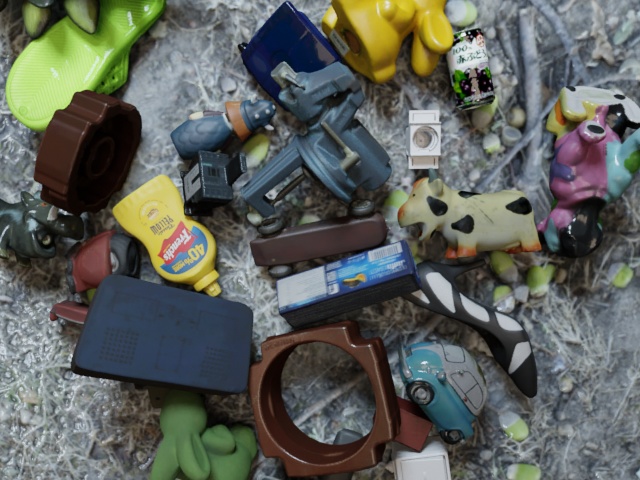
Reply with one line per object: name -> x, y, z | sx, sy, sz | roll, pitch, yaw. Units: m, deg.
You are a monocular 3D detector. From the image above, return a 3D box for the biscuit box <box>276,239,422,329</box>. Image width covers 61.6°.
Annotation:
biscuit box -> 0.040, 0.065, 0.774 | 0.203, 0.062, 0.059 | -18, 54, 12

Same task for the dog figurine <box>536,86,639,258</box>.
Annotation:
dog figurine -> 0.363, -0.082, 0.759 | 0.108, 0.192, 0.219 | 6, 131, -2

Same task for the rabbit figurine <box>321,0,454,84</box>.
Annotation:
rabbit figurine -> 0.112, -0.304, 0.729 | 0.173, 0.122, 0.162 | -42, 87, -14

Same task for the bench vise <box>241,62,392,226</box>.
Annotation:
bench vise -> -0.024, -0.114, 0.730 | 0.240, 0.129, 0.223 | -39, 132, 15

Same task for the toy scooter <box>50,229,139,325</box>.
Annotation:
toy scooter -> -0.341, 0.074, 0.803 | 0.135, 0.075, 0.183 | 1, 101, 2

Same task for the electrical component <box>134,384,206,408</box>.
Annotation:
electrical component -> -0.233, 0.220, 0.834 | 0.102, 0.045, 0.078 | -4, 125, 4

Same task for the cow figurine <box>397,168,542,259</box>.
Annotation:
cow figurine -> 0.207, -0.036, 0.767 | 0.195, 0.085, 0.127 | -2, 83, -5

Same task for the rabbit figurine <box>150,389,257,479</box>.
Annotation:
rabbit figurine -> -0.188, 0.300, 0.782 | 0.121, 0.159, 0.170 | -22, 103, 13

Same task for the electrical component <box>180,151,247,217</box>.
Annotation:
electrical component -> -0.150, -0.084, 0.750 | 0.048, 0.119, 0.075 | 2, 74, -36

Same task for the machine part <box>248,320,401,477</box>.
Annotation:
machine part -> 0.006, 0.226, 0.781 | 0.202, 0.087, 0.201 | -15, 84, 18

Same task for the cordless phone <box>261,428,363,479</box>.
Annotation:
cordless phone -> -0.015, 0.373, 0.839 | 0.147, 0.089, 0.184 | 22, 86, -1

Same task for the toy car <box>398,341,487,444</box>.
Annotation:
toy car -> 0.189, 0.211, 0.785 | 0.103, 0.109, 0.161 | -35, 99, 15

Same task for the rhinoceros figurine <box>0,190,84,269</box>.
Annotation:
rhinoceros figurine -> -0.432, -0.019, 0.782 | 0.191, 0.073, 0.112 | 9, 71, 17

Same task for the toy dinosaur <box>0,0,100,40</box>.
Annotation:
toy dinosaur -> -0.334, -0.374, 0.708 | 0.472, 0.105, 0.198 | -4, 82, 9

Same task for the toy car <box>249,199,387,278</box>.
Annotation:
toy car -> -0.002, -0.002, 0.796 | 0.202, 0.053, 0.089 | -12, 117, 4

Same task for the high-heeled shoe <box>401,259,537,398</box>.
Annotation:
high-heeled shoe -> 0.216, 0.140, 0.792 | 0.145, 0.086, 0.248 | -23, 88, 1

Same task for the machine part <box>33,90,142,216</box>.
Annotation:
machine part -> -0.313, -0.118, 0.732 | 0.056, 0.179, 0.179 | 23, 97, 1

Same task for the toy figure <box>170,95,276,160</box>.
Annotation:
toy figure -> -0.138, -0.166, 0.776 | 0.154, 0.064, 0.058 | -23, 58, -1

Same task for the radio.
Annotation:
radio -> -0.211, 0.136, 0.749 | 0.229, 0.073, 0.131 | 17, 66, -25

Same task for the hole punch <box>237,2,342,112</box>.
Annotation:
hole punch -> -0.041, -0.253, 0.750 | 0.116, 0.092, 0.142 | -42, 98, 9
